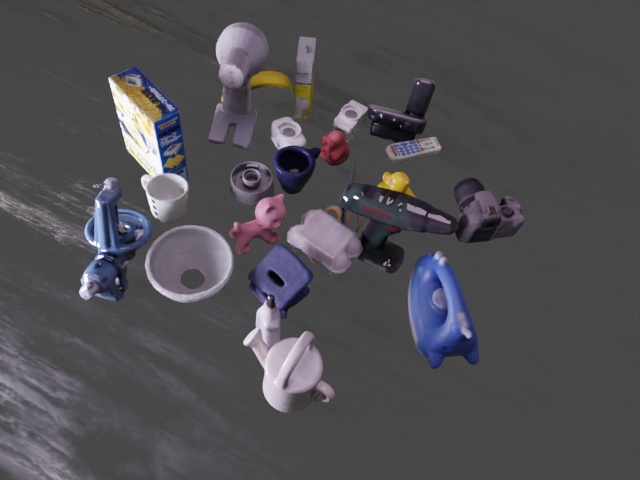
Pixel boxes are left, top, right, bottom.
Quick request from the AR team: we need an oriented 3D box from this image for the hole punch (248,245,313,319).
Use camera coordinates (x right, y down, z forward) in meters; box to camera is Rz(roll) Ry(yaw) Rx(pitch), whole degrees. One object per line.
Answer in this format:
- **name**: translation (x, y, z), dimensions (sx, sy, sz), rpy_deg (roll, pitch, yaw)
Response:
- **hole punch**: translation (-0.078, 0.081, 1.121), dimensions (0.101, 0.091, 0.108), rpy_deg (-38, 69, -27)

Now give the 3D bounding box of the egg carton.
- **egg carton**: translation (0.011, 0.004, 1.195), dimensions (0.150, 0.069, 0.107), rpy_deg (33, 59, 13)

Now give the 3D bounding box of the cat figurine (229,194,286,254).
- **cat figurine**: translation (-0.122, -0.041, 1.177), dimensions (0.128, 0.118, 0.067), rpy_deg (-23, 63, -20)

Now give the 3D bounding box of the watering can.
- **watering can**: translation (-0.052, 0.216, 0.975), dimensions (0.173, 0.194, 0.101), rpy_deg (13, 57, 1)

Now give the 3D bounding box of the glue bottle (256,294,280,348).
- **glue bottle**: translation (-0.091, 0.143, 1.030), dimensions (0.037, 0.173, 0.078), rpy_deg (-10, 59, -13)

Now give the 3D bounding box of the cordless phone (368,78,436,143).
- **cordless phone**: translation (0.194, -0.326, 1.364), dimensions (0.147, 0.185, 0.094), rpy_deg (12, 57, 1)

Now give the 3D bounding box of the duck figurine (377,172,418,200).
- **duck figurine**: translation (0.178, -0.113, 1.284), dimensions (0.104, 0.086, 0.078), rpy_deg (34, 59, 14)

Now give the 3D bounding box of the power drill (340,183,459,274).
- **power drill**: translation (0.144, -0.023, 1.148), dimensions (0.229, 0.208, 0.076), rpy_deg (24, 58, 8)

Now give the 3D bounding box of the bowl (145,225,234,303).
- **bowl**: translation (-0.252, 0.058, 1.121), dimensions (0.167, 0.075, 0.167), rpy_deg (4, 57, -5)

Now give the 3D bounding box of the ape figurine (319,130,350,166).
- **ape figurine**: translation (0.034, -0.219, 1.329), dimensions (0.076, 0.092, 0.078), rpy_deg (6, 57, -4)

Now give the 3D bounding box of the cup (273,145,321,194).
- **cup**: translation (-0.049, -0.154, 1.274), dimensions (0.118, 0.095, 0.091), rpy_deg (-34, 67, -25)

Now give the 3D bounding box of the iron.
- **iron**: translation (0.240, 0.111, 1.115), dimensions (0.119, 0.141, 0.258), rpy_deg (-4, 58, -10)

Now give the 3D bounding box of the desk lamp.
- **desk lamp**: translation (-0.188, -0.357, 1.314), dimensions (0.118, 0.213, 0.203), rpy_deg (8, 57, -2)

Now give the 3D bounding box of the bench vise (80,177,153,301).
- **bench vise**: translation (-0.376, 0.002, 1.053), dimensions (0.121, 0.220, 0.207), rpy_deg (-1, 57, -8)

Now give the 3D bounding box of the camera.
- **camera**: translation (0.367, -0.077, 1.278), dimensions (0.143, 0.101, 0.136), rpy_deg (-7, 59, -12)
